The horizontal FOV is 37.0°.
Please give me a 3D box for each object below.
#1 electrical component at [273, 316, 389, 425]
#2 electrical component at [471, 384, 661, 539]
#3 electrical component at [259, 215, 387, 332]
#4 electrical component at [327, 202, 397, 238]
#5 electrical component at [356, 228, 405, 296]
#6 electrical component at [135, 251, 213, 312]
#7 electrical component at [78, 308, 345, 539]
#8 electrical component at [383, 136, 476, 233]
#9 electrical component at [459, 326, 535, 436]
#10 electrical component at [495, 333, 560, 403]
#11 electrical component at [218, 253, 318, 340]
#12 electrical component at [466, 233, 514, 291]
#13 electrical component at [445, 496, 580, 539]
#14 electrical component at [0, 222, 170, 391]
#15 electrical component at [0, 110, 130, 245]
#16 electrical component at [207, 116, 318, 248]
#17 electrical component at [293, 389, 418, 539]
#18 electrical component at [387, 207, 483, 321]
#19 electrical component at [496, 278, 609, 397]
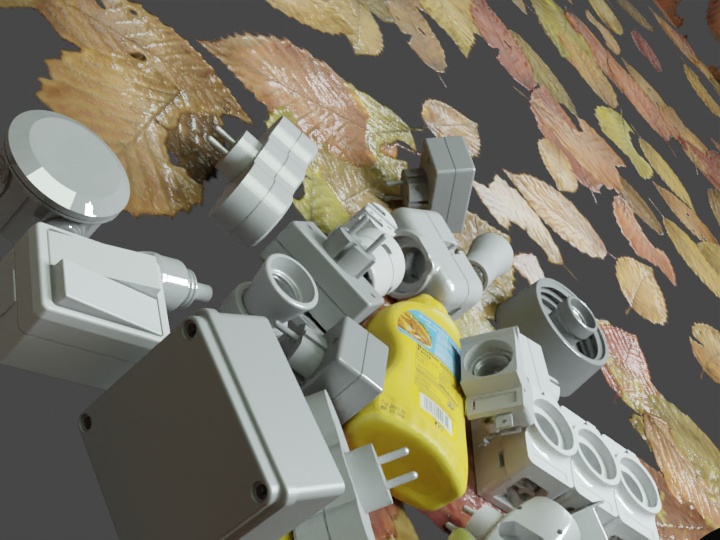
[{"bbox_3d":[-0.032,0.061,0.697,0.077,0.066,0.047,38,30,-17],"label":"electrical component"},{"bbox_3d":[0.164,0.161,0.850,0.150,0.062,0.089,35,32,-24],"label":"electrical component"},{"bbox_3d":[-0.014,-0.006,0.777,0.083,0.076,0.047,47,11,8],"label":"electrical component"},{"bbox_3d":[0.003,-0.028,0.873,0.040,0.046,0.040,34,32,-25],"label":"electrical component"},{"bbox_3d":[0.000,0.000,0.829,0.055,0.055,0.047,51,32,5],"label":"electrical component"},{"bbox_3d":[-0.119,0.010,0.673,0.061,0.035,0.035,17,42,-48],"label":"electrical component"},{"bbox_3d":[-0.079,0.093,0.550,0.056,0.109,0.108,9,48,-53],"label":"electrical component"},{"bbox_3d":[0.059,-0.075,0.990,0.076,0.083,0.047,-6,49,-10],"label":"electrical component"},{"bbox_3d":[0.102,0.083,0.792,0.081,0.042,0.063,-84,156,-49],"label":"electrical component"},{"bbox_3d":[0.142,0.100,0.909,0.077,0.047,0.065,31,33,-30],"label":"electrical component"},{"bbox_3d":[-0.062,0.022,0.714,0.045,0.055,0.045,34,32,-25],"label":"electrical component"},{"bbox_3d":[0.113,-0.004,1.003,0.044,0.044,0.065,49,33,0],"label":"electrical component"},{"bbox_3d":[0.095,0.186,0.732,0.079,0.043,0.077,26,49,35],"label":"electrical component"},{"bbox_3d":[-0.147,0.022,0.592,0.096,0.061,0.061,22,38,-40],"label":"electrical component"},{"bbox_3d":[-0.183,-0.051,0.641,0.080,0.051,0.080,34,32,-25],"label":"electrical component"},{"bbox_3d":[-0.084,-0.079,0.809,0.074,0.052,0.138,41,30,-13],"label":"electrical component"},{"bbox_3d":[-0.004,0.124,0.622,0.138,0.074,0.052,-111,180,-50],"label":"electrical component"},{"bbox_3d":[0.051,-0.004,0.903,0.059,0.054,0.095,2,53,-53],"label":"electrical component"},{"bbox_3d":[0.187,0.057,1.008,0.108,0.060,0.108,34,32,-25],"label":"electrical component"}]
